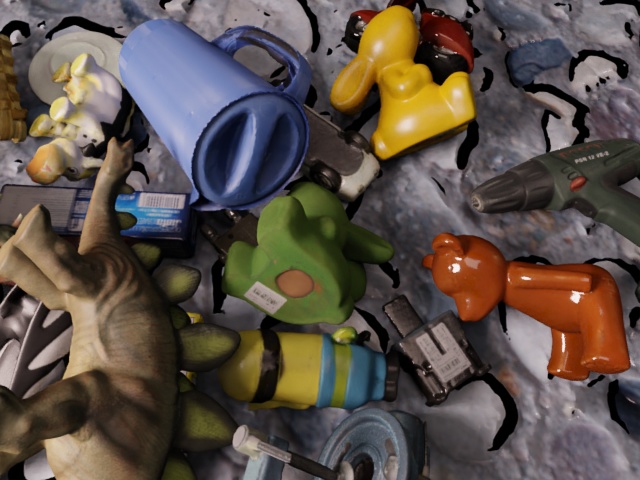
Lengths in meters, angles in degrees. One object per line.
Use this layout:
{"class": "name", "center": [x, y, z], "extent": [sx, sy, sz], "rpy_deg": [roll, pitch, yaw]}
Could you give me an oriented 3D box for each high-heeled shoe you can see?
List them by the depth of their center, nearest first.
{"class": "high-heeled shoe", "center": [-0.303, 0.123, 0.454], "extent": [0.086, 0.145, 0.249], "rpy_deg": [30, 45, 23]}

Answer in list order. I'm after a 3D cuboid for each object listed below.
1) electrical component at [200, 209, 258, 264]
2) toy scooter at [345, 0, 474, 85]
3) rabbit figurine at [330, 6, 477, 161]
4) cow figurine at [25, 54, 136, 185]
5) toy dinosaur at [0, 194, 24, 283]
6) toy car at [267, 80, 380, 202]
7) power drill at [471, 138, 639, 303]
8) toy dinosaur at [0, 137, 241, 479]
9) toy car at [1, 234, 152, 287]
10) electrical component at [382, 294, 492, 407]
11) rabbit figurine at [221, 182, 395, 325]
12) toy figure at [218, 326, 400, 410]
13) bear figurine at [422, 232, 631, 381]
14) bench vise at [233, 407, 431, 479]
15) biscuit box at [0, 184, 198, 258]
{"class": "electrical component", "center": [-0.089, 0.004, 0.617], "extent": [0.094, 0.021, 0.063], "rpy_deg": [43, 70, 12]}
{"class": "toy scooter", "center": [0.135, -0.290, 0.736], "extent": [0.184, 0.075, 0.135], "rpy_deg": [25, 66, 10]}
{"class": "rabbit figurine", "center": [0.095, -0.194, 0.664], "extent": [0.162, 0.122, 0.173], "rpy_deg": [-17, 94, 15]}
{"class": "cow figurine", "center": [-0.273, -0.124, 0.622], "extent": [0.068, 0.098, 0.167], "rpy_deg": [-11, 59, 33]}
{"class": "toy dinosaur", "center": [-0.461, 0.019, 0.481], "extent": [0.405, 0.131, 0.192], "rpy_deg": [-10, 49, 20]}
{"class": "toy car", "center": [-0.020, -0.125, 0.661], "extent": [0.202, 0.056, 0.073], "rpy_deg": [36, 75, 11]}
{"class": "power drill", "center": [0.322, -0.027, 0.626], "extent": [0.232, 0.085, 0.207], "rpy_deg": [-24, 49, -19]}
{"class": "toy dinosaur", "center": [-0.161, 0.135, 0.422], "extent": [0.198, 0.105, 0.471], "rpy_deg": [14, 66, -37]}
{"class": "toy car", "center": [-0.272, 0.022, 0.543], "extent": [0.202, 0.089, 0.053], "rpy_deg": [-2, 72, 4]}
{"class": "electrical component", "center": [0.117, 0.109, 0.578], "extent": [0.075, 0.047, 0.119], "rpy_deg": [-25, 73, -15]}
{"class": "rabbit figurine", "center": [-0.001, -0.002, 0.572], "extent": [0.159, 0.121, 0.170], "rpy_deg": [27, 37, -10]}
{"class": "toy figure", "center": [-0.010, 0.126, 0.536], "extent": [0.180, 0.089, 0.082], "rpy_deg": [6, 59, 0]}
{"class": "bear figurine", "center": [0.205, 0.065, 0.567], "extent": [0.196, 0.120, 0.132], "rpy_deg": [9, 70, 0]}
{"class": "bench vise", "center": [0.021, 0.233, 0.455], "extent": [0.240, 0.129, 0.223], "rpy_deg": [36, 56, -25]}
{"class": "biscuit box", "center": [-0.239, -0.018, 0.590], "extent": [0.203, 0.062, 0.059], "rpy_deg": [3, 67, -5]}
